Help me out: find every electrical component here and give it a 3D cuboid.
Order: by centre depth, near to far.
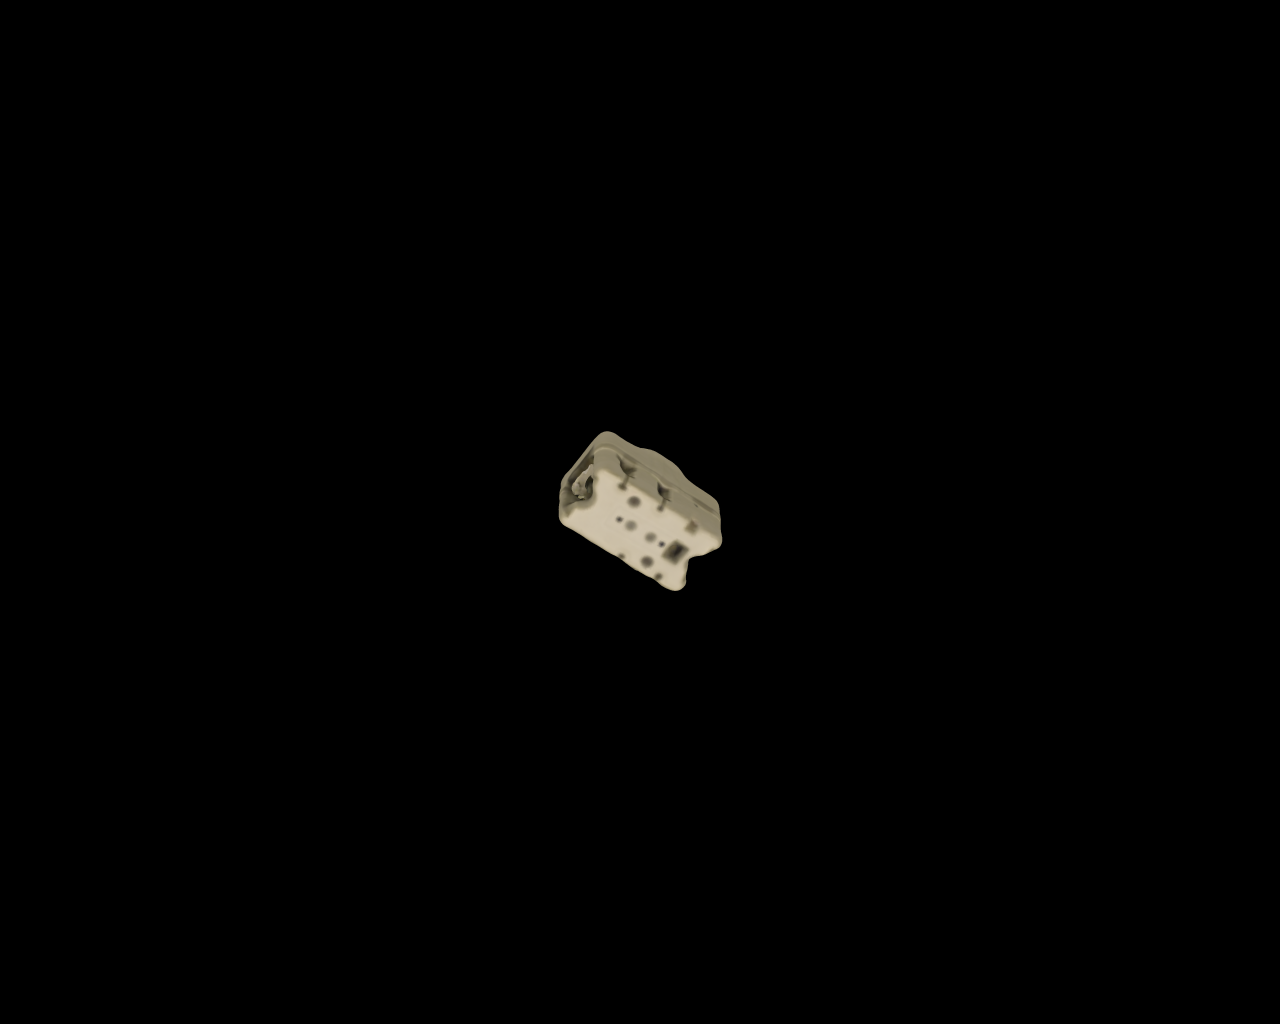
[{"bbox_3d":[0.001,-0.003,0.650,0.089,0.050,0.056,32,26,-18],"label":"electrical component"}]
